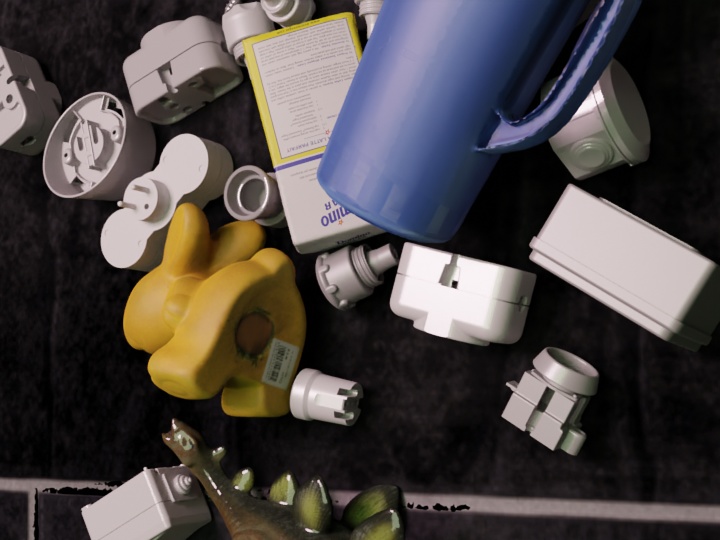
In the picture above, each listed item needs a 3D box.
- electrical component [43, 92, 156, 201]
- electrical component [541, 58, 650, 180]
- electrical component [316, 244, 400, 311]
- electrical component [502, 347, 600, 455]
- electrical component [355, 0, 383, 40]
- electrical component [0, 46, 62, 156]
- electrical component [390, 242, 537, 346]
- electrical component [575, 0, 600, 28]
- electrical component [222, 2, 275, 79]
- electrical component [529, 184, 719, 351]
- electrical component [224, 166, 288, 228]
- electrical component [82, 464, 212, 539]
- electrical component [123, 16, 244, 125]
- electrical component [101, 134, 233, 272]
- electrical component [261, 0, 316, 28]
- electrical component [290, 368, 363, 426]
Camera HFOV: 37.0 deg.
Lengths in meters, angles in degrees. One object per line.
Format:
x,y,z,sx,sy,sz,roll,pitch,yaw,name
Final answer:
-0.234,-0.109,0.963,0.099,0.064,0.099,-3,83,29,electrical component
0.162,-0.104,0.736,0.051,0.080,0.080,-21,75,31,electrical component
0.000,0.000,0.834,0.062,0.048,0.048,-26,73,17,electrical component
0.136,0.088,0.749,0.066,0.048,0.055,32,108,28,electrical component
0.012,-0.213,0.856,0.035,0.035,0.061,1,87,29,electrical component
-0.325,-0.159,1.022,0.054,0.059,0.095,-34,69,22,electrical component
0.074,0.020,0.785,0.095,0.054,0.059,15,92,29,electrical component
0.139,-0.183,0.780,0.065,0.044,0.044,-45,66,23,electrical component
-0.090,-0.189,0.905,0.043,0.043,0.062,-20,77,26,electrical component
0.180,0.000,0.698,0.109,0.109,0.056,34,98,27,electrical component
-0.077,-0.059,0.876,0.045,0.055,0.045,-3,83,29,electrical component
-0.171,0.204,0.895,0.096,0.062,0.061,-34,70,22,electrical component
-0.155,-0.175,0.933,0.095,0.054,0.059,-26,73,24,electrical component
-0.176,-0.058,0.920,0.138,0.074,0.052,-48,65,16,electrical component
-0.064,-0.220,0.883,0.035,0.061,0.035,-3,83,28,electrical component
-0.026,0.100,0.840,0.046,0.040,0.040,9,89,24,electrical component
